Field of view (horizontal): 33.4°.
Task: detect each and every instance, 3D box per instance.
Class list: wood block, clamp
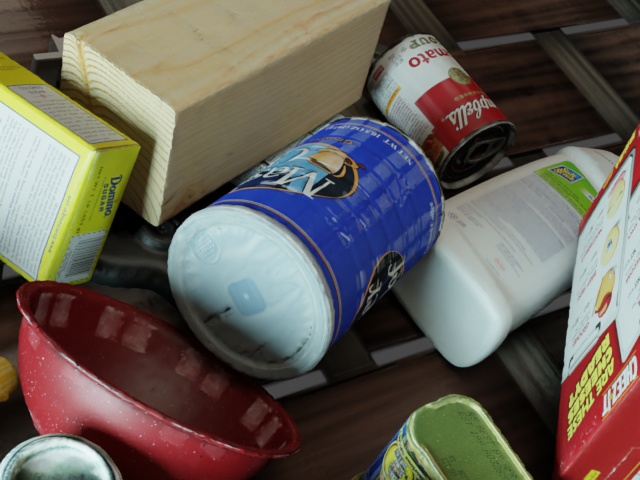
[{"bbox_3d":[-0.057,-0.108,0.676,0.090,0.091,0.205,37,46,19],"label":"wood block"},{"bbox_3d":[-0.093,-0.002,0.657,0.171,0.039,0.120,30,39,-5],"label":"clamp"}]

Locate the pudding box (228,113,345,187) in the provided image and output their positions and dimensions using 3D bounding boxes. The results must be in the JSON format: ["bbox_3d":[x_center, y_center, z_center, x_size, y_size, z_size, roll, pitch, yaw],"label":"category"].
[{"bbox_3d":[0.006,-0.044,0.733,0.113,0.039,0.089,32,46,9],"label":"pudding box"}]

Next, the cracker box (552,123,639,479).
[{"bbox_3d":[0.198,0.018,0.589,0.072,0.164,0.213,19,46,0],"label":"cracker box"}]

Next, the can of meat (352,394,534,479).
[{"bbox_3d":[0.070,0.145,0.566,0.057,0.084,0.102,-16,60,-35],"label":"can of meat"}]

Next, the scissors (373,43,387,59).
[{"bbox_3d":[0.011,-0.153,0.844,0.202,0.016,0.096,34,48,8],"label":"scissors"}]

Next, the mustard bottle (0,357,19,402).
[{"bbox_3d":[-0.218,0.104,0.472,0.191,0.096,0.058,-32,77,-39],"label":"mustard bottle"}]

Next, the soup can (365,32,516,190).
[{"bbox_3d":[0.088,-0.097,0.792,0.068,0.069,0.102,-17,59,-33],"label":"soup can"}]

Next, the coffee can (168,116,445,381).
[{"bbox_3d":[-0.004,0.001,0.609,0.103,0.103,0.140,38,41,11],"label":"coffee can"}]

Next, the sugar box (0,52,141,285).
[{"bbox_3d":[-0.190,-0.056,0.603,0.176,0.093,0.048,35,24,22],"label":"sugar box"}]

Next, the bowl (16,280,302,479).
[{"bbox_3d":[-0.091,0.084,0.539,0.162,0.055,0.162,30,4,-3],"label":"bowl"}]

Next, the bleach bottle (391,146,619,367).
[{"bbox_3d":[0.159,-0.005,0.749,0.250,0.068,0.103,-24,67,-39],"label":"bleach bottle"}]
